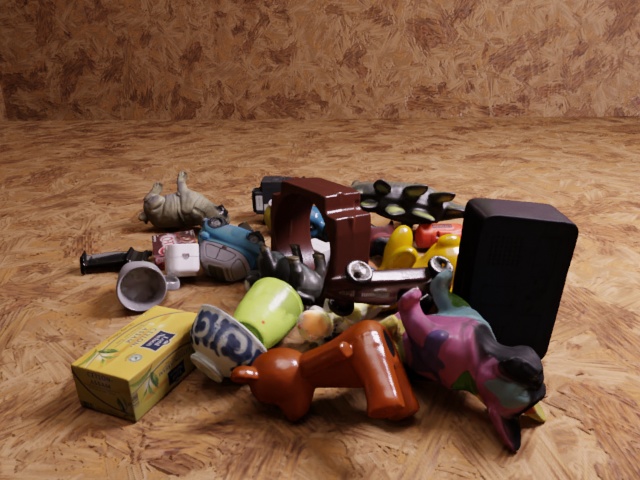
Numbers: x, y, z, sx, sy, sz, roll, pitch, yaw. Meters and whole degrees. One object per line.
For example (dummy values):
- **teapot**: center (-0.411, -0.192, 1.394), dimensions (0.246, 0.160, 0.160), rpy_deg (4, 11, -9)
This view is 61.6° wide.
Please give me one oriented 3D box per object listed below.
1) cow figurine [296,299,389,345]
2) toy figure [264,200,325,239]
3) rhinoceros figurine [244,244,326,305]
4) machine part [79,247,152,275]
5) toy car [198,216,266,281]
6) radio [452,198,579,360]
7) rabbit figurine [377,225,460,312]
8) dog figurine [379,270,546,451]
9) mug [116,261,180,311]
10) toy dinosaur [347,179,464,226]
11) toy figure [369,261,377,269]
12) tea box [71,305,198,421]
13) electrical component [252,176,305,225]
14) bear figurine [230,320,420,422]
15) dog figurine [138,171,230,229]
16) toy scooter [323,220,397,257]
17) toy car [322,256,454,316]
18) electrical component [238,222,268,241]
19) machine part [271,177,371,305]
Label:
- **cow figurine**: center (0.025, 0.114, 0.822), dimensions (0.167, 0.098, 0.068), rpy_deg (-21, 68, -33)
- **toy figure**: center (-0.048, -0.045, 1.233), dimensions (0.180, 0.089, 0.082), rpy_deg (20, -2, 24)
- **rhinoceros figurine**: center (-0.061, 0.064, 0.913), dimensions (0.073, 0.112, 0.190), rpy_deg (-9, 8, -37)
- **machine part**: center (-0.420, 0.042, 1.099), dimensions (0.139, 0.039, 0.084), rpy_deg (-3, 27, -7)
- **toy car**: center (-0.179, 0.031, 1.044), dimensions (0.162, 0.109, 0.103), rpy_deg (20, 52, 20)
- **radio**: center (0.259, 0.060, 0.742), dimensions (0.131, 0.229, 0.073), rpy_deg (1, 25, -3)
- **rabbit figurine**: center (0.156, 0.064, 0.881), dimensions (0.173, 0.162, 0.122), rpy_deg (-17, 32, 10)
- **dog figurine**: center (0.175, 0.161, 0.677), dimensions (0.108, 0.191, 0.219), rpy_deg (-15, 59, -42)
- **mug**: center (-0.312, 0.072, 0.963), dimensions (0.109, 0.080, 0.107), rpy_deg (-6, 14, -24)
- **toy dinosaur**: center (0.210, -0.079, 1.195), dimensions (0.472, 0.105, 0.198), rpy_deg (3, 5, -2)
- **toy figure**: center (0.076, 0.056, 0.999), dimensions (0.064, 0.057, 0.155), rpy_deg (-16, 30, -19)
- **tea box**: center (-0.239, 0.162, 0.740), dimensions (0.098, 0.068, 0.169), rpy_deg (6, 22, 21)
- **electrical component**: center (-0.100, -0.099, 1.325), dimensions (0.134, 0.114, 0.058), rpy_deg (1, 19, 3)
- **bear figurine**: center (0.002, 0.176, 0.653), dimensions (0.196, 0.120, 0.132), rpy_deg (-24, 64, 10)
- **dog figurine**: center (-0.323, -0.054, 1.277), dimensions (0.172, 0.121, 0.191), rpy_deg (-41, 52, -8)
- **toy scooter**: center (0.106, -0.012, 1.145), dimensions (0.184, 0.075, 0.135), rpy_deg (13, 23, 30)
- **toy car**: center (0.102, 0.069, 0.766), dimensions (0.202, 0.089, 0.053), rpy_deg (-2, 52, -27)
- **electrical component**: center (-0.164, -0.003, 1.190), dimensions (0.078, 0.045, 0.102), rpy_deg (-38, 29, -11)
- **machine part**: center (-0.002, -0.003, 0.955), dimensions (0.087, 0.201, 0.201), rpy_deg (-13, 23, -34)
